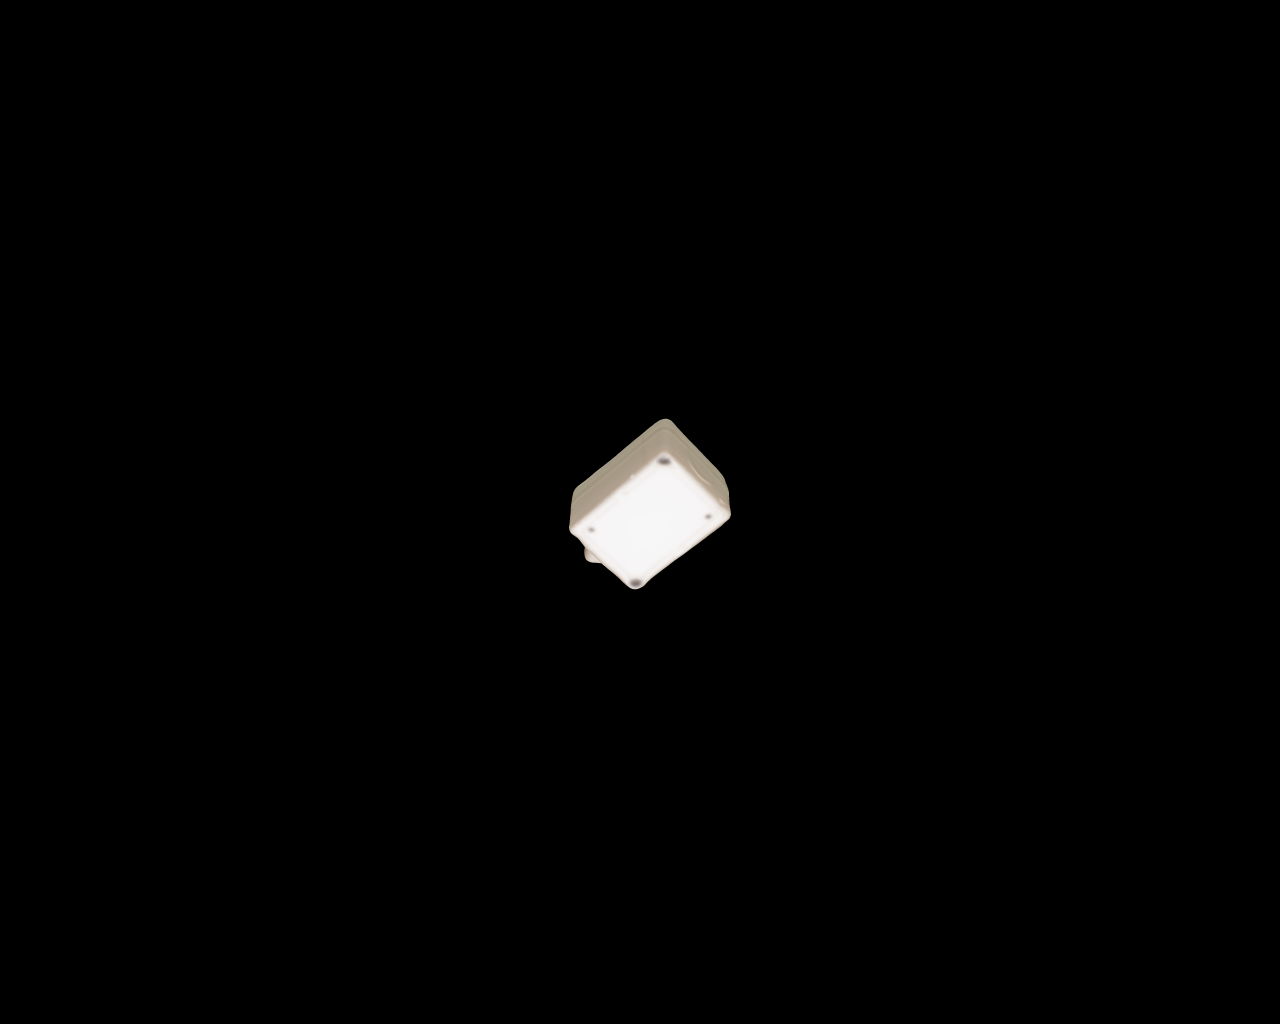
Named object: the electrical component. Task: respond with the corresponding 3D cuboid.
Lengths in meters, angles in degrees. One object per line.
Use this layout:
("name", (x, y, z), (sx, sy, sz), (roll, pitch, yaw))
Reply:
("electrical component", (0.001, -0.003, 0.650), (0.096, 0.061, 0.061), (-38, 22, 18))
